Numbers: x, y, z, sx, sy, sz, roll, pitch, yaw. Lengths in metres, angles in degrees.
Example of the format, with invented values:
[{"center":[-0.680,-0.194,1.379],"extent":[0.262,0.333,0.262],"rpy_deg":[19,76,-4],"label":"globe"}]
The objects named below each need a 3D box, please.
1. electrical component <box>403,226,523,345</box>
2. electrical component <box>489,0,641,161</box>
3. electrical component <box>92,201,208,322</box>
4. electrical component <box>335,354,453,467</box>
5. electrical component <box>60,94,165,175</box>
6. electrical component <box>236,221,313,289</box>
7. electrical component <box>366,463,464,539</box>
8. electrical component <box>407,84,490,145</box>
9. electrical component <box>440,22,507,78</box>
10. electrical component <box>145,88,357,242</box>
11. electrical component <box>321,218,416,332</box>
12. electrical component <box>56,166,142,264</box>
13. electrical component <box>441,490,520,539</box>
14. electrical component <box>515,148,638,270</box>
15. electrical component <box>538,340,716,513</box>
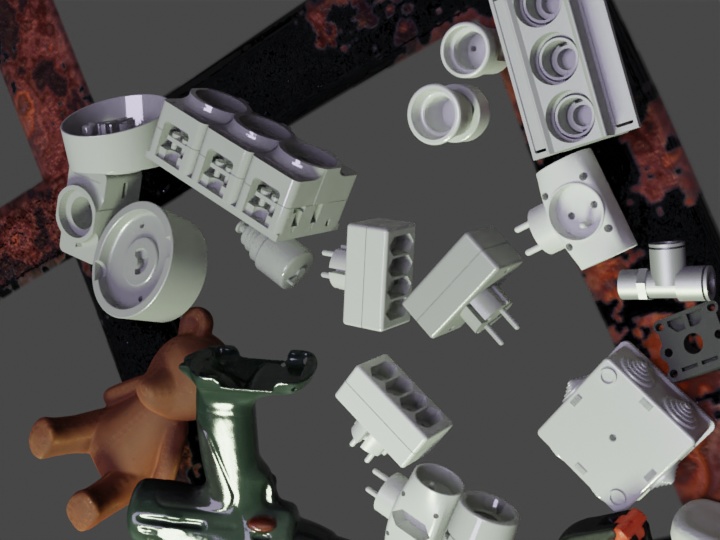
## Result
[{"center":[0.091,0.023,0.824],"extent":[0.075,0.047,0.083],"rpy_deg":[50,120,16],"label":"electrical component"},{"center":[0.146,-0.146,0.749],"extent":[0.079,0.063,0.121],"rpy_deg":[-16,90,34],"label":"electrical component"},{"center":[-0.187,-0.003,0.985],"extent":[0.108,0.060,0.108],"rpy_deg":[-12,70,36],"label":"electrical component"},{"center":[0.018,0.128,0.889],"extent":[0.083,0.047,0.075],"rpy_deg":[45,119,18],"label":"electrical component"},{"center":[-0.218,-0.121,0.971],"extent":[0.099,0.099,0.064],"rpy_deg":[7,108,32],"label":"electrical component"},{"center":[-0.076,-0.017,0.929],"extent":[0.078,0.040,0.040],"rpy_deg":[37,116,22],"label":"electrical component"},{"center":[0.039,0.194,0.890],"extent":[0.079,0.043,0.077],"rpy_deg":[30,114,27],"label":"electrical component"},{"center":[0.068,-0.118,0.809],"extent":[0.045,0.055,0.045],"rpy_deg":[6,102,32],"label":"electrical component"},{"center":[0.087,-0.162,0.794],"extent":[0.040,0.046,0.040],"rpy_deg":[6,102,32],"label":"electrical component"},{"center":[-0.089,-0.091,0.894],"extent":[0.150,0.089,0.061],"rpy_deg":[33,114,24],"label":"electrical component"},{"center":[0.000,0.000,0.879],"extent":[0.076,0.047,0.083],"rpy_deg":[10,104,31],"label":"electrical component"},{"center":[-0.251,-0.056,1.025],"extent":[0.050,0.056,0.089],"rpy_deg":[21,109,28],"label":"electrical component"},{"center":[0.096,0.207,0.850],"extent":[0.055,0.055,0.047],"rpy_deg":[25,107,27],"label":"electrical component"},{"center":[0.148,-0.036,0.778],"extent":[0.079,0.044,0.077],"rpy_deg":[-28,83,33],"label":"electrical component"},{"center":[0.189,0.114,0.775],"extent":[0.099,0.048,0.099],"rpy_deg":[45,118,17],"label":"electrical component"}]
